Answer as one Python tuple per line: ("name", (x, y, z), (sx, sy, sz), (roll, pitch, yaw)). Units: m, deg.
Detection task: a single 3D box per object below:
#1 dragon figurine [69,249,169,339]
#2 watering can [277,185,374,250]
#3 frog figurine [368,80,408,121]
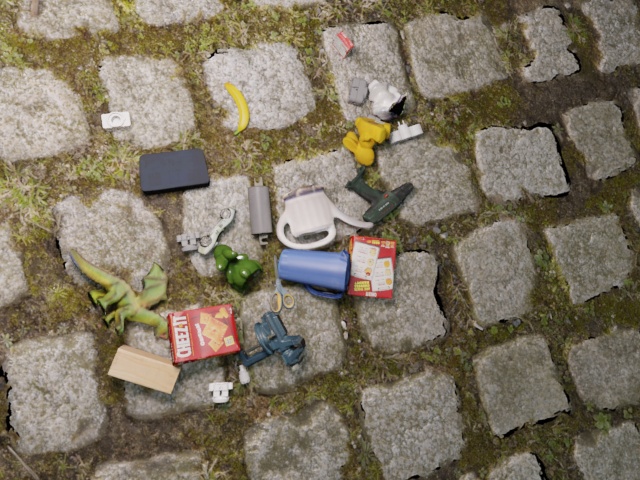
("dragon figurine", (-0.628, 0.163, 1.715), (0.245, 0.121, 0.410), (-29, 91, -29))
("watering can", (0.006, -0.093, 1.846), (0.349, 0.103, 0.225), (-15, 86, -12))
("frog figurine", (0.242, -0.531, 1.961), (0.161, 0.121, 0.138), (35, 85, 31))
